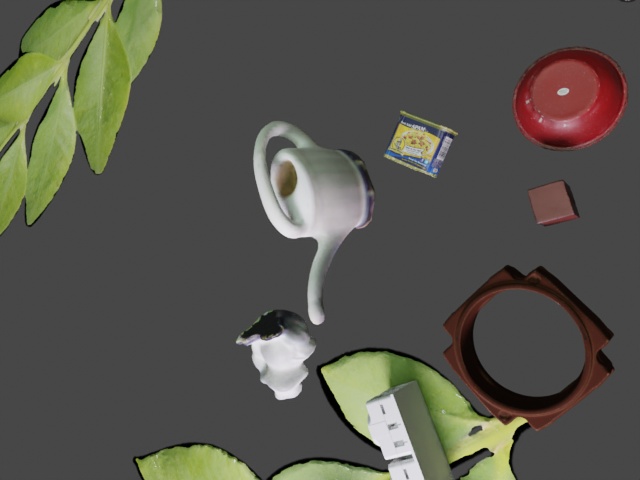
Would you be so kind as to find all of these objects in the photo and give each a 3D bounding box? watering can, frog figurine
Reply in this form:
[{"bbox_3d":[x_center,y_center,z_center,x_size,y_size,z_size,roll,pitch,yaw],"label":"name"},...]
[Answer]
[{"bbox_3d":[0.003,-0.044,0.873,0.102,0.225,0.351,-31,73,45],"label":"watering can"},{"bbox_3d":[-0.066,0.216,0.975,0.136,0.125,0.157,-24,112,18],"label":"frog figurine"}]
